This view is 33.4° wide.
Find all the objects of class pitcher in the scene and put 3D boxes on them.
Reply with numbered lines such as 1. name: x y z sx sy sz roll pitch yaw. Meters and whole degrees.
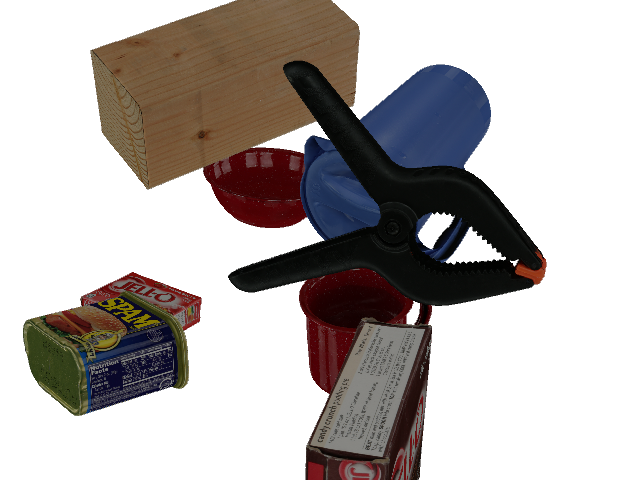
1. pitcher: 0.099 -0.085 1.147 0.145 0.149 0.242 11 37 29

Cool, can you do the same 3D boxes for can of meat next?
1. can of meat: -0.158 0.081 0.778 0.083 0.057 0.102 -14 22 -35

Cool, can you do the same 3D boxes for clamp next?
1. clamp: 0.048 -0.023 0.701 0.210 0.165 0.036 13 19 11

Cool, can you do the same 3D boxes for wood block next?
1. wood block: -0.077 -0.136 0.905 0.205 0.091 0.090 -25 53 -24

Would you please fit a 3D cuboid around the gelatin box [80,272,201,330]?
1. gelatin box: -0.169 0.064 1.008 0.089 0.030 0.073 19 27 28

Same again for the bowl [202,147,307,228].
1. bowl: -0.063 -0.059 1.293 0.162 0.055 0.162 4 26 -2

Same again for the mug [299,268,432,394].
1. mug: 0.041 0.074 0.889 0.117 0.081 0.093 -19 38 -23

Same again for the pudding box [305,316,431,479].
1. pudding box: 0.022 0.099 0.477 0.039 0.090 0.113 8 26 10
